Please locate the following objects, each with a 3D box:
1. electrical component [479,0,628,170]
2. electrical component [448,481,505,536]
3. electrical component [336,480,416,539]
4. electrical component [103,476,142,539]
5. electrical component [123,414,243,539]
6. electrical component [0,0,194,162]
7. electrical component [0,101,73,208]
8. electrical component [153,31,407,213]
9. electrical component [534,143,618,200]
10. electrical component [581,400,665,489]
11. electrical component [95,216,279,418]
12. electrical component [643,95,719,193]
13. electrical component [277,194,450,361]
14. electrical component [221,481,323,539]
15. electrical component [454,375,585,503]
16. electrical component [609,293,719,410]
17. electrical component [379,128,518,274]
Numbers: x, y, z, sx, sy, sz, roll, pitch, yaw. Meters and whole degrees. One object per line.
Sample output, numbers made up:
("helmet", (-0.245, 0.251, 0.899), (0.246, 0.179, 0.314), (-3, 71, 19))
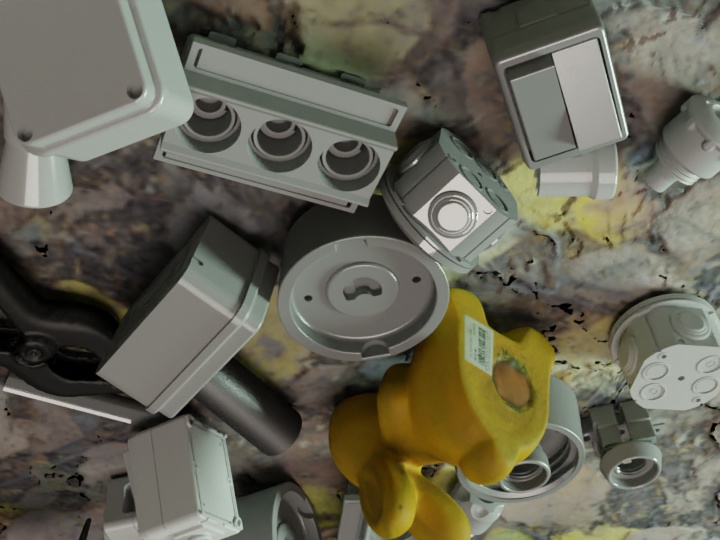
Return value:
("electrical component", (0.113, -0.102, 0.611), (0.062, 0.061, 0.096), (-18, 131, 10))
("electrical component", (0.089, 0.202, 0.896), (0.043, 0.043, 0.062), (16, 130, -20))
("electrical component", (0.019, 0.213, 0.885), (0.079, 0.063, 0.121), (2, 132, -8))
("electrical component", (-0.171, 0.209, 0.870), (0.056, 0.050, 0.089), (-13, 133, 5))
("electrical component", (-0.132, 0.166, 0.797), (0.061, 0.096, 0.061), (-23, 149, 14))
("electrical component", (-0.139, -0.118, 0.532), (0.078, 0.113, 0.057), (-19, 176, 11))
("electrical component", (-0.187, -0.074, 0.619), (0.044, 0.044, 0.065), (5, 126, -11))
("electrical component", (-0.046, -0.086, 0.607), (0.121, 0.063, 0.078), (14, 129, -18))
("electrical component", (0.133, -0.063, 0.664), (0.046, 0.040, 0.040), (-1, 132, 2))
("electrical component", (0.208, 0.137, 0.841), (0.066, 0.055, 0.048), (-10, 132, 3))
("electrical component", (-0.110, 0.032, 0.692), (0.057, 0.078, 0.113), (36, 120, -16))
("electrical component", (0.202, -0.073, 0.660), (0.048, 0.048, 0.062), (23, 133, -25))
("electrical component", (0.000, 0.000, 0.692), (0.108, 0.060, 0.108), (-3, 132, -3))
("electrical component", (-0.075, 0.229, 0.864), (0.060, 0.108, 0.108), (-15, 132, 15))
("electrical component", (0.121, 0.136, 0.827), (0.108, 0.060, 0.108), (-3, 132, -3))
("electrical component", (0.225, 0.060, 0.776), (0.080, 0.051, 0.080), (-3, 132, -3))
("electrical component", (0.054, -0.042, 0.648), (0.080, 0.080, 0.051), (34, 115, -31))
